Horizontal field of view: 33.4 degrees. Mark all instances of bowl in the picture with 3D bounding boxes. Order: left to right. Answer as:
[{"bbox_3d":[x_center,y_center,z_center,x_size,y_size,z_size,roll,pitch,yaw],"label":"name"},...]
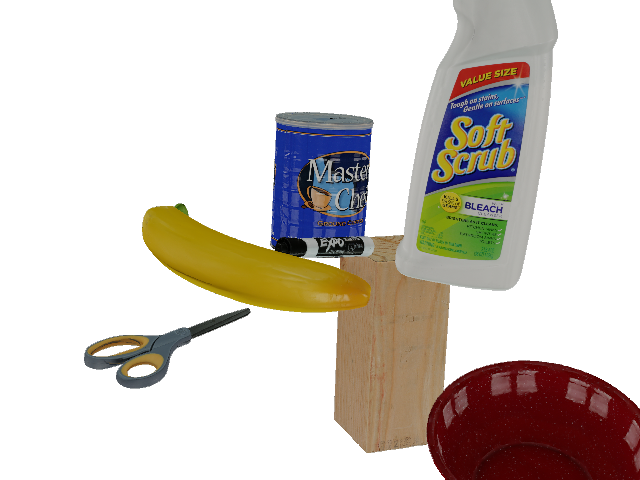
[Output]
[{"bbox_3d":[0.156,0.159,0.765,0.162,0.055,0.162,-1,36,0],"label":"bowl"}]

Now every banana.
[{"bbox_3d":[-0.058,0.009,0.694,0.069,0.037,0.198,-26,36,-37],"label":"banana"}]

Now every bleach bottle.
[{"bbox_3d":[0.116,-0.090,0.789,0.103,0.251,0.068,9,25,14],"label":"bleach bottle"}]

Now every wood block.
[{"bbox_3d":[0.074,0.106,1.121,0.090,0.206,0.091,-4,16,-21],"label":"wood block"}]

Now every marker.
[{"bbox_3d":[0.004,0.006,0.939,0.020,0.020,0.120,0,1,41],"label":"marker"}]

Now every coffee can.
[{"bbox_3d":[0.000,-0.061,1.132,0.103,0.140,0.103,3,12,-1],"label":"coffee can"}]

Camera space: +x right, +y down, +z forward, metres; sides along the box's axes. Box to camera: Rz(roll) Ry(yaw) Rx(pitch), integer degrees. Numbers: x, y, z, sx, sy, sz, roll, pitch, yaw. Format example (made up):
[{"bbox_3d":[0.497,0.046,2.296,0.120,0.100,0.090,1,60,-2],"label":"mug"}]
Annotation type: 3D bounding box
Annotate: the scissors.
[{"bbox_3d":[-0.146,0.113,1.127,0.201,0.016,0.096,-10,30,-27],"label":"scissors"}]
